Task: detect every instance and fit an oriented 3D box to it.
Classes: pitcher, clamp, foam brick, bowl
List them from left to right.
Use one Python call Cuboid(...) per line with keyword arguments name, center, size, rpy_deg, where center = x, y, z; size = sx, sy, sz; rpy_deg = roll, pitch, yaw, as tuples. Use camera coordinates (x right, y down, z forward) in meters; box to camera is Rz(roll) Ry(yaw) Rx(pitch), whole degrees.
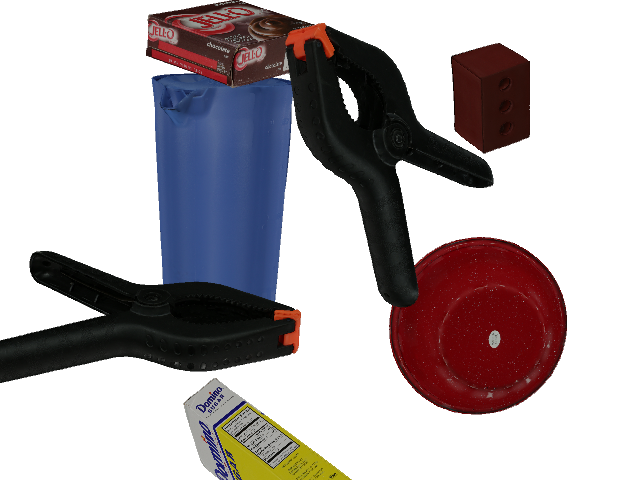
Cuboid(name="clamp", center=(-0.120, 0.050, 0.731), size=(0.210, 0.036, 0.164), rpy_deg=(1, 24, -8))
Cuboid(name="pitcher", center=(-0.089, -0.041, 1.031), size=(0.149, 0.243, 0.145), rpy_deg=(-2, 14, -15))
Cuboid(name="clamp", center=(0.032, -0.046, 0.624), size=(0.039, 0.120, 0.171), rpy_deg=(-13, -47, 46))
Cuboid(name="bowl", center=(0.143, 0.080, 0.928), size=(0.162, 0.162, 0.055), rpy_deg=(0, 6, -4))
Cuboid(name="foam brick", center=(0.153, -0.129, 0.960), size=(0.053, 0.078, 0.051), rpy_deg=(-20, 36, -16))

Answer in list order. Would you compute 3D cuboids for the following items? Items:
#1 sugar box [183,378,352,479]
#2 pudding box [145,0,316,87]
Cuboid(name="sugar box", center=(-0.039, 0.198, 0.903), size=(0.176, 0.093, 0.048), rpy_deg=(27, 52, 35))
Cuboid(name="pudding box", center=(-0.069, -0.159, 0.849), size=(0.090, 0.039, 0.113), rpy_deg=(24, 27, 27))
